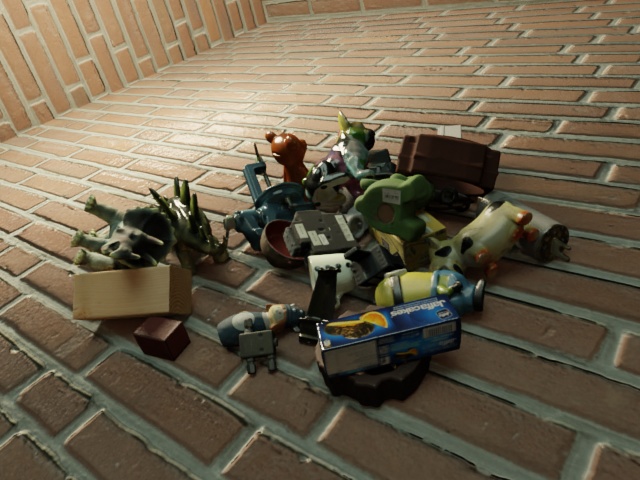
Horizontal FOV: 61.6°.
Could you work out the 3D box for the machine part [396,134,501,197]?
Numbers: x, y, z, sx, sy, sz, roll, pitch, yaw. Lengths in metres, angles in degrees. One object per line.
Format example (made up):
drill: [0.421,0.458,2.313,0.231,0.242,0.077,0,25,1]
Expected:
machine part: [0.265,-0.154,1.125,0.202,0.087,0.201,14,-1,12]

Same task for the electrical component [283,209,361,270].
electrical component: [-0.002,-0.003,1.077,0.134,0.058,0.115,-4,49,-25]

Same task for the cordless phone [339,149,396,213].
cordless phone: [0.112,-0.127,1.285,0.147,0.088,0.184,-4,45,16]

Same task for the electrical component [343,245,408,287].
electrical component: [0.094,0.046,0.951,0.075,0.119,0.048,-35,61,22]

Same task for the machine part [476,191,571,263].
machine part: [0.376,-0.029,1.009,0.079,0.079,0.243,-23,34,-13]

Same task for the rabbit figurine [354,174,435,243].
rabbit figurine: [0.153,-0.071,1.035,0.159,0.121,0.170,1,17,35]

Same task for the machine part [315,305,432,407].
machine part: [0.084,0.176,0.831,0.179,0.055,0.179,-9,32,6]

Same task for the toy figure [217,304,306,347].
toy figure: [-0.101,0.148,0.948,0.154,0.064,0.057,-17,-11,-2]

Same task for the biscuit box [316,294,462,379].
biscuit box: [0.099,0.138,0.777,0.203,0.059,0.063,-13,32,-3]

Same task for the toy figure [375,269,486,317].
toy figure: [0.182,0.093,0.899,0.180,0.082,0.089,4,36,22]

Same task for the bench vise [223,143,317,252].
bench vise: [-0.130,-0.093,1.233,0.224,0.128,0.241,-15,63,-14]

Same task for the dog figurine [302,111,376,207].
dog figurine: [0.044,-0.193,1.239,0.192,0.108,0.219,-10,56,-3]

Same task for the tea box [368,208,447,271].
tea box: [0.172,-0.018,1.082,0.098,0.068,0.170,-21,32,-10]

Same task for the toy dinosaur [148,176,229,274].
toy dinosaur: [-0.285,-0.027,1.158,0.105,0.198,0.472,-34,35,-24]

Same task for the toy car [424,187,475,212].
toy car: [0.231,-0.092,1.167,0.202,0.089,0.053,14,86,35]

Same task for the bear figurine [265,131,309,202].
bear figurine: [-0.048,-0.187,1.313,0.120,0.195,0.132,17,42,44]

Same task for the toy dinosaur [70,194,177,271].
toy dinosaur: [-0.413,0.018,1.144,0.192,0.405,0.131,22,70,-11]

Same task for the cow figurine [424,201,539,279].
cow figurine: [0.271,0.007,0.954,0.195,0.085,0.127,-43,36,4]

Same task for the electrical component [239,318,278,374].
electrical component: [-0.102,0.174,0.896,0.063,0.021,0.094,-10,68,6]

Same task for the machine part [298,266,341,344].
machine part: [0.004,0.112,0.920,0.084,0.039,0.139,6,78,37]
